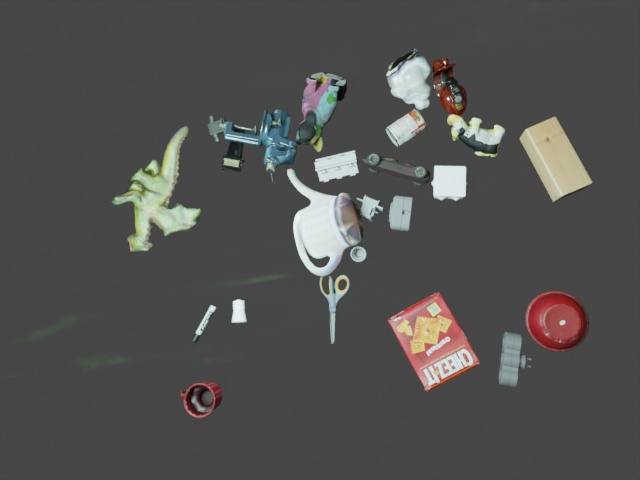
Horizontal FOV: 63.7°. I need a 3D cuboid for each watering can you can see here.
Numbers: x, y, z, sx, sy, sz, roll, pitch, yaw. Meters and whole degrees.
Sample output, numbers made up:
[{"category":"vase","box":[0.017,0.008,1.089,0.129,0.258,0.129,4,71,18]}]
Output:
[{"category":"watering can","box":[0.005,-0.075,1.481,0.222,0.104,0.351,-21,74,34]}]

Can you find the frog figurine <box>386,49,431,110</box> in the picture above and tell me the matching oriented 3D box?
[{"category":"frog figurine","box":[0.278,-0.470,1.535,0.138,0.123,0.157,-44,113,-7]}]

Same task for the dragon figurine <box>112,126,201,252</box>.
[{"category":"dragon figurine","box":[-0.476,-0.132,1.605,0.242,0.122,0.410,42,91,-4]}]
